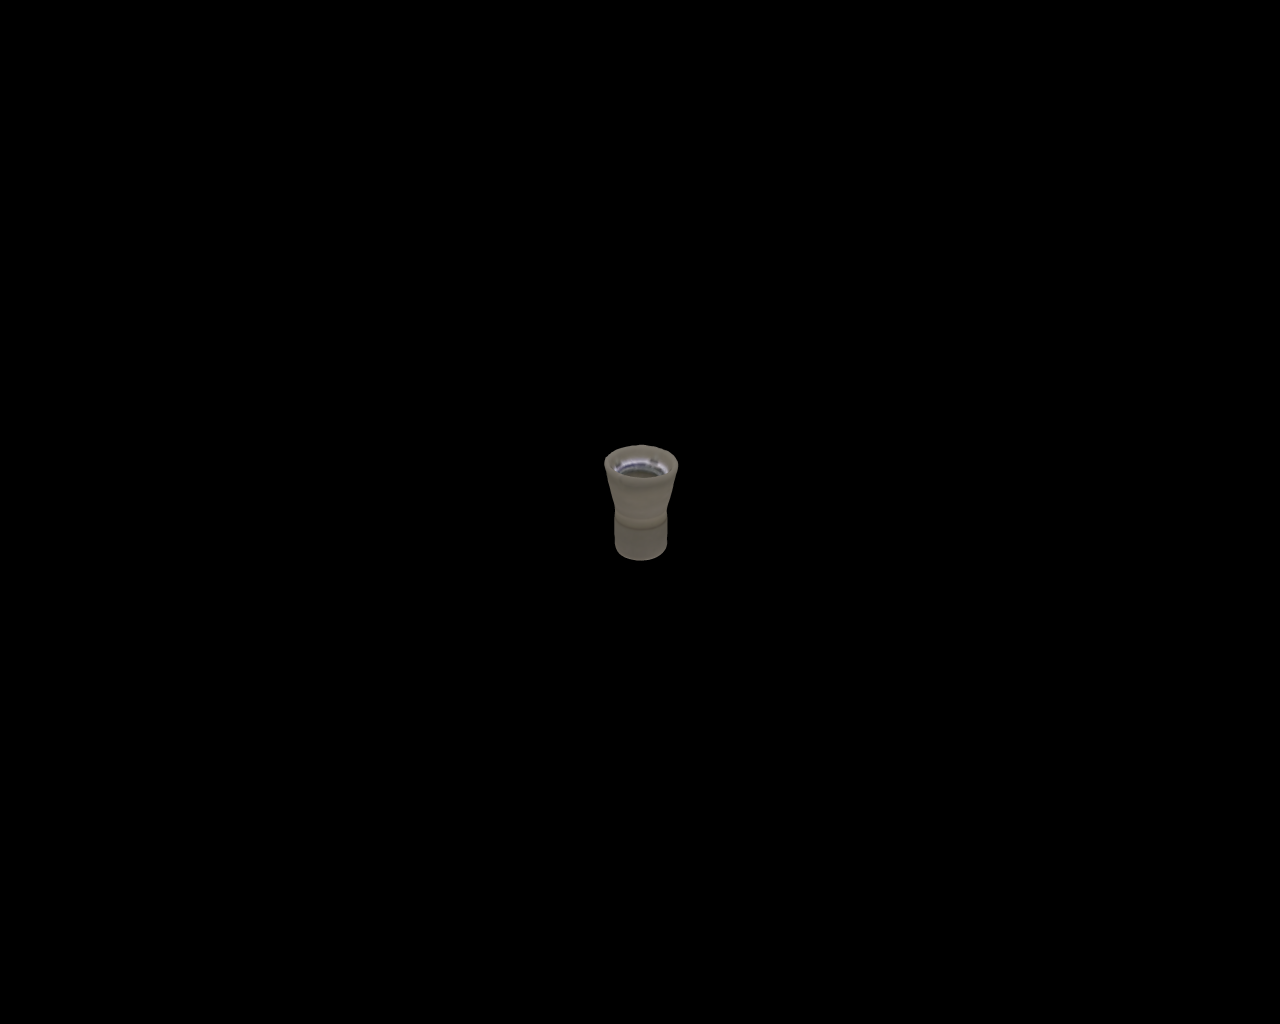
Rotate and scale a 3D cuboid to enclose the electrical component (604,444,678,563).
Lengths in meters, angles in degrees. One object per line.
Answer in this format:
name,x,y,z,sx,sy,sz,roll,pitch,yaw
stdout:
electrical component,0.001,-0.003,0.650,0.044,0.065,0.044,0,31,0
